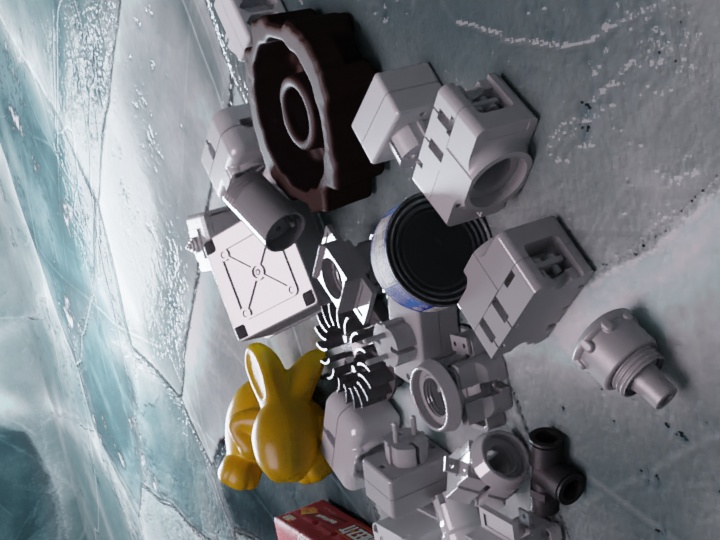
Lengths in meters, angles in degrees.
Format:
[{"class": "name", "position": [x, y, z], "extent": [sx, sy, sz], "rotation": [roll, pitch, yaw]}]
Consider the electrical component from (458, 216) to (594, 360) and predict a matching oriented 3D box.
[{"class": "electrical component", "position": [0.107, 0.009, 0.725], "extent": [0.055, 0.050, 0.089], "rotation": [59, 151, 25]}]

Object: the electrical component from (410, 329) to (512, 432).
[{"class": "electrical component", "position": [0.076, 0.090, 0.828], "extent": [0.058, 0.057, 0.078], "rotation": [9, 114, 61]}]

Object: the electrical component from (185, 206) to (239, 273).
[{"class": "electrical component", "position": [-0.133, -0.036, 1.113], "extent": [0.061, 0.096, 0.061], "rotation": [-5, 101, 63]}]

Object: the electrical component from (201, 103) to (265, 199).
[{"class": "electrical component", "position": [-0.120, -0.115, 1.089], "extent": [0.059, 0.054, 0.095], "rotation": [62, 152, 20]}]

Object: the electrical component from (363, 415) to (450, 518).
[{"class": "electrical component", "position": [0.041, 0.162, 0.929], "extent": [0.047, 0.066, 0.076], "rotation": [29, 130, 55]}]

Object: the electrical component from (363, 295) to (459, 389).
[{"class": "electrical component", "position": [0.036, 0.055, 0.863], "extent": [0.047, 0.076, 0.083], "rotation": [28, 130, 55]}]

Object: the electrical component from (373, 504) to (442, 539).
[{"class": "electrical component", "position": [0.063, 0.274, 0.965], "extent": [0.078, 0.057, 0.113], "rotation": [8, 113, 62]}]

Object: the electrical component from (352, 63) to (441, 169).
[{"class": "electrical component", "position": [0.038, -0.101, 0.797], "extent": [0.076, 0.047, 0.065], "rotation": [63, 152, 20]}]

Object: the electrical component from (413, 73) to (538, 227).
[{"class": "electrical component", "position": [0.079, -0.078, 0.728], "extent": [0.055, 0.050, 0.089], "rotation": [56, 149, 31]}]

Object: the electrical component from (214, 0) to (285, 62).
[{"class": "electrical component", "position": [-0.103, -0.223, 0.997], "extent": [0.065, 0.047, 0.076], "rotation": [65, 153, 15]}]

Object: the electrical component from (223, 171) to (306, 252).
[{"class": "electrical component", "position": [-0.090, -0.057, 0.970], "extent": [0.081, 0.043, 0.043], "rotation": [45, 143, 32]}]

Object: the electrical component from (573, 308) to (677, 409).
[{"class": "electrical component", "position": [0.164, 0.057, 0.652], "extent": [0.062, 0.048, 0.048], "rotation": [47, 145, 31]}]

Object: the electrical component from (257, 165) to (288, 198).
[{"class": "electrical component", "position": [-0.087, -0.083, 1.055], "extent": [0.043, 0.043, 0.062], "rotation": [56, 148, 30]}]

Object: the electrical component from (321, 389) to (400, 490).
[{"class": "electrical component", "position": [0.002, 0.159, 1.017], "extent": [0.059, 0.054, 0.095], "rotation": [50, 146, 39]}]

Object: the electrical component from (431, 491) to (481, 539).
[{"class": "electrical component", "position": [0.084, 0.209, 0.907], "extent": [0.040, 0.040, 0.046], "rotation": [-52, 53, 59]}]

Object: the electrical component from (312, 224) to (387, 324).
[{"class": "electrical component", "position": [0.000, 0.000, 0.914], "extent": [0.081, 0.064, 0.042], "rotation": [56, 148, 30]}]

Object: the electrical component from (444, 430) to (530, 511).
[{"class": "electrical component", "position": [0.099, 0.153, 0.826], "extent": [0.055, 0.066, 0.048], "rotation": [125, 159, -48]}]

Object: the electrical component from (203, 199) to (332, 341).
[{"class": "electrical component", "position": [-0.082, 0.000, 1.031], "extent": [0.109, 0.056, 0.108], "rotation": [-27, 80, 32]}]

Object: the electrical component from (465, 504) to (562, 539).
[{"class": "electrical component", "position": [0.120, 0.215, 0.811], "extent": [0.042, 0.064, 0.081], "rotation": [19, 121, 59]}]
